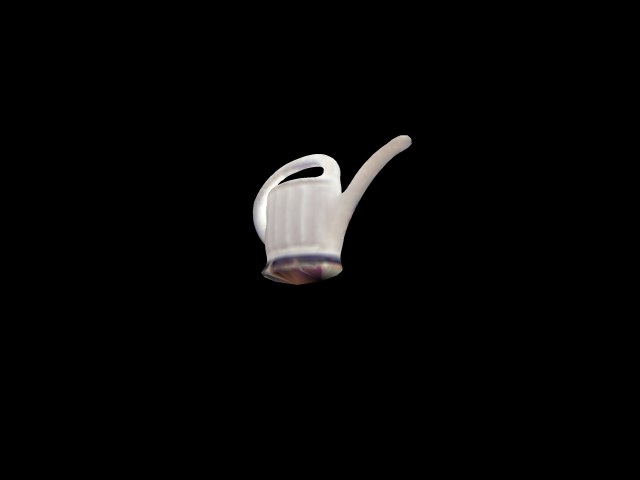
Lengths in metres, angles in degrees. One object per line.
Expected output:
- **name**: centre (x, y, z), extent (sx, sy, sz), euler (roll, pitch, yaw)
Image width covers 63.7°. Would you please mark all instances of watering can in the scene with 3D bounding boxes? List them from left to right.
- **watering can**: centre (0.003, -0.043, 0.850), extent (0.345, 0.227, 0.103), euler (-12, -18, 42)
